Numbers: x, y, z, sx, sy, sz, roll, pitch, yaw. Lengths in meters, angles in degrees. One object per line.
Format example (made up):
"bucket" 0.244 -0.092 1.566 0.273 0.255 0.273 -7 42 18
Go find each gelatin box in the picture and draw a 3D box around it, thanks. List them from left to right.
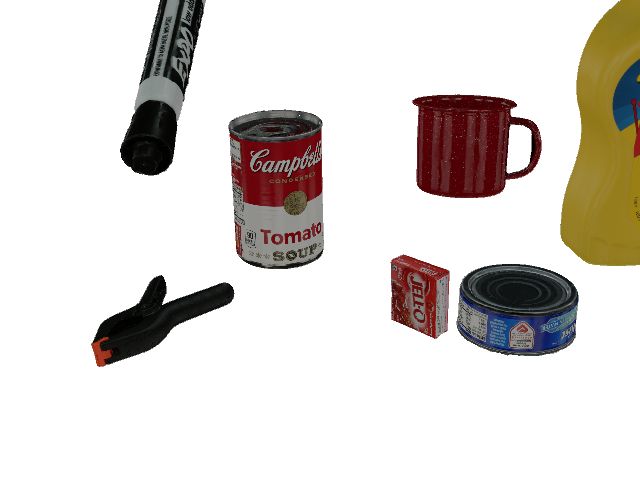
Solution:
"gelatin box" 0.124 0.070 1.342 0.073 0.089 0.030 22 35 39

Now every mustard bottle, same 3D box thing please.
"mustard bottle" 0.193 -0.082 0.612 0.096 0.192 0.058 -9 29 -13

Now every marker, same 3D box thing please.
"marker" -0.059 -0.067 0.415 0.020 0.020 0.121 0 43 2

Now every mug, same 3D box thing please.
"mug" 0.140 -0.085 0.965 0.117 0.081 0.093 4 16 13

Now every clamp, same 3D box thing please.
"clamp" -0.176 0.084 1.167 0.120 0.039 0.171 -6 24 31

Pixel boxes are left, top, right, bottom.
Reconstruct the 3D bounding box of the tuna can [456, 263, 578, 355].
"tuna can" 0.142 0.048 0.770 0.086 0.034 0.086 0 23 0

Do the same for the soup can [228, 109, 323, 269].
"soup can" -0.032 -0.038 0.787 0.068 0.102 0.068 -1 23 0
